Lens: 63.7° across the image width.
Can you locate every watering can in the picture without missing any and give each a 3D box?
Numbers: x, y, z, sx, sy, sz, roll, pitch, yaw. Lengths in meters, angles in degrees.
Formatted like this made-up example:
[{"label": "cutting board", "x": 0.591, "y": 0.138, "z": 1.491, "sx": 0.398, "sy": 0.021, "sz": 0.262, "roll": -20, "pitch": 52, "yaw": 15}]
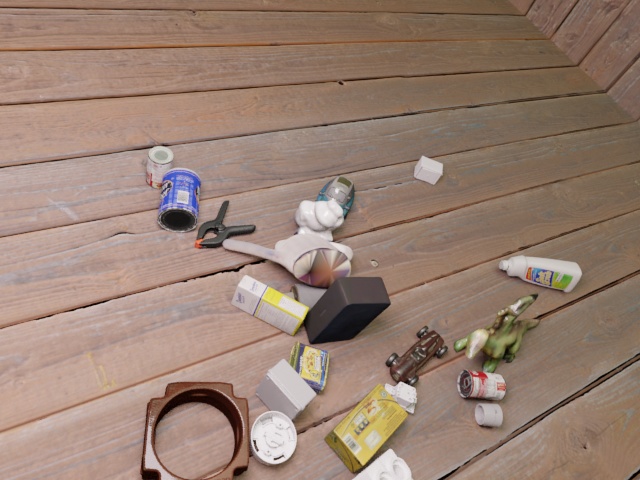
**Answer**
[{"label": "watering can", "x": -0.064, "y": 0.043, "z": 1.332, "sx": 0.348, "sy": 0.103, "sz": 0.227, "roll": 0, "pitch": 16, "yaw": -22}]

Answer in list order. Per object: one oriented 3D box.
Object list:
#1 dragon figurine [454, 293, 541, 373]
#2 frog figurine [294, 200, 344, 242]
[{"label": "dragon figurine", "x": 0.505, "y": 0.227, "z": 1.358, "sx": 0.414, "sy": 0.237, "sz": 0.124, "roll": -21, "pitch": 59, "yaw": -32}, {"label": "frog figurine", "x": 0.004, "y": -0.073, "z": 1.444, "sx": 0.137, "sy": 0.156, "sz": 0.125, "roll": 24, "pitch": 46, "yaw": -2}]
